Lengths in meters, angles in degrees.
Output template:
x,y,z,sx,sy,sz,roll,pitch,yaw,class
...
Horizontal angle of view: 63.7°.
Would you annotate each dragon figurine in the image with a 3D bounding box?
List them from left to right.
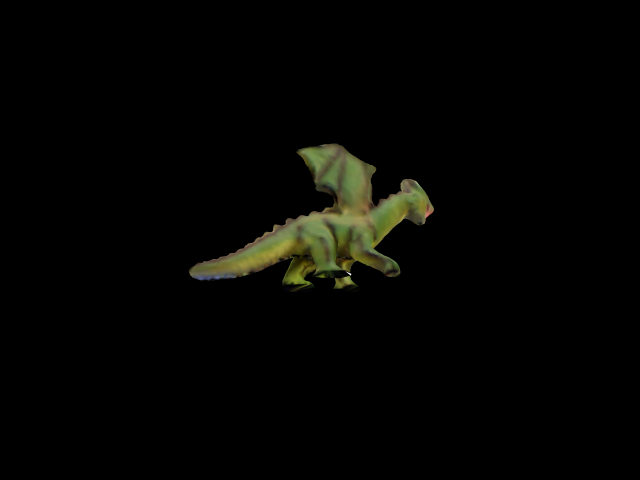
x,y,z,sx,sy,sz,roll,pitch,yaw,class
0.003,-0.043,0.850,0.410,0.246,0.120,4,-19,-12,dragon figurine
